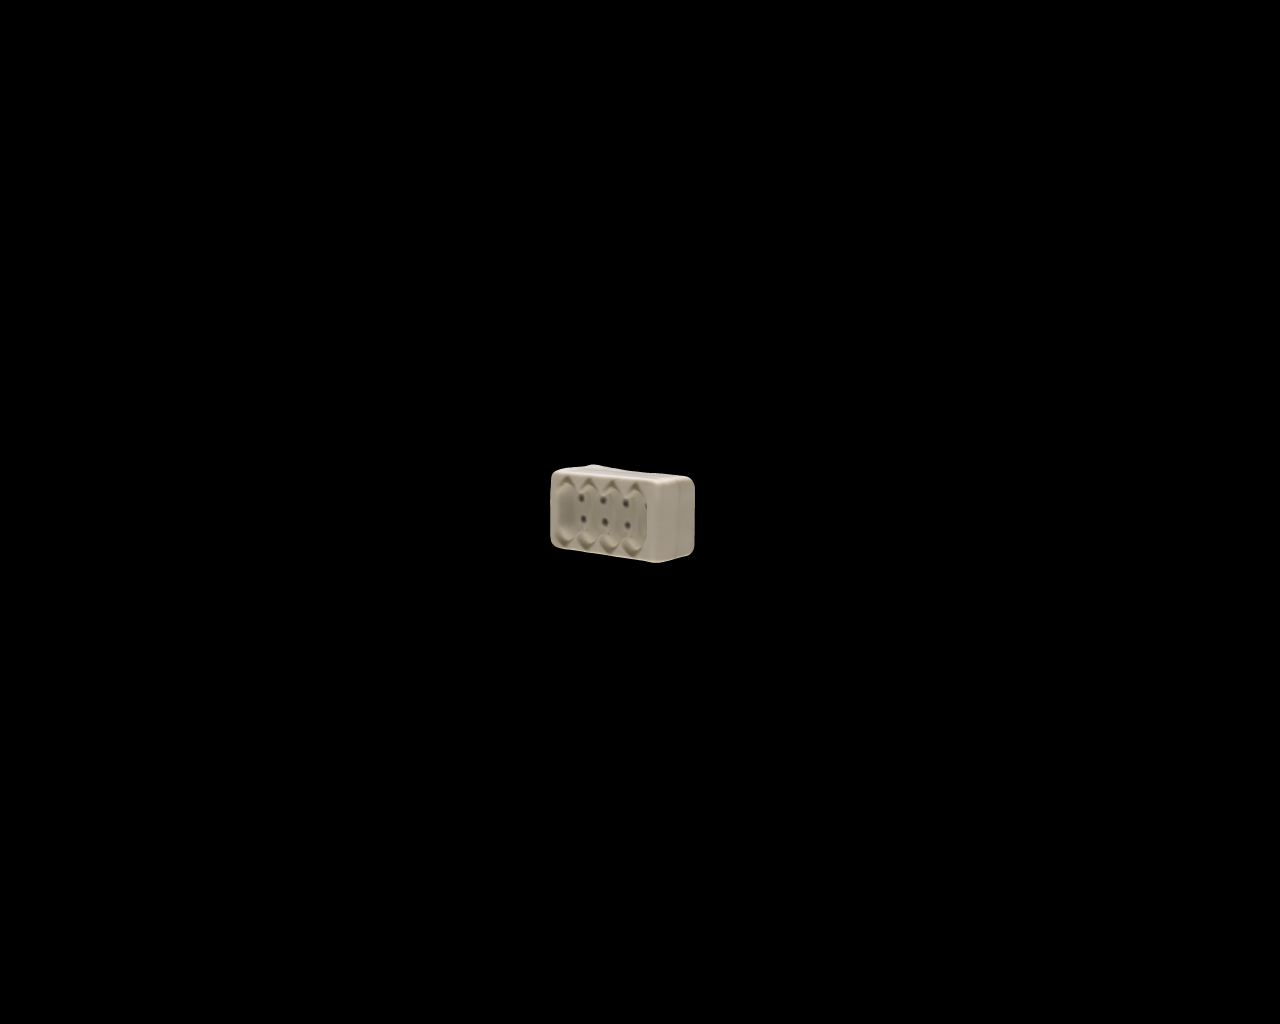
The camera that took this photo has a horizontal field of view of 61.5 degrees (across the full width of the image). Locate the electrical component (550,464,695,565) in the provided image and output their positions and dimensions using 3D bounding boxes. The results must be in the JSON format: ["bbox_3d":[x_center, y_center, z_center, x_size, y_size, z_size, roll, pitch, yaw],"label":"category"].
[{"bbox_3d":[0.001,-0.003,0.650,0.083,0.047,0.076,8,13,39],"label":"electrical component"}]
